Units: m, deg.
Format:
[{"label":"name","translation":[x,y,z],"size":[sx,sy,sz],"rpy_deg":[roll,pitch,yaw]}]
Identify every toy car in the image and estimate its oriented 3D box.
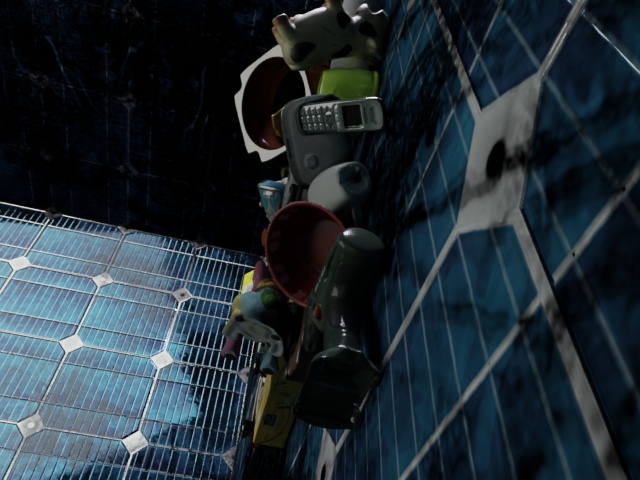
[{"label":"toy car","translation":[-0.070,-0.074,1.198],"size":[0.161,0.109,0.102],"rpy_deg":[7,-82,-57]},{"label":"toy car","translation":[-0.118,0.354,1.191],"size":[0.053,0.089,0.202],"rpy_deg":[109,172,-69]}]

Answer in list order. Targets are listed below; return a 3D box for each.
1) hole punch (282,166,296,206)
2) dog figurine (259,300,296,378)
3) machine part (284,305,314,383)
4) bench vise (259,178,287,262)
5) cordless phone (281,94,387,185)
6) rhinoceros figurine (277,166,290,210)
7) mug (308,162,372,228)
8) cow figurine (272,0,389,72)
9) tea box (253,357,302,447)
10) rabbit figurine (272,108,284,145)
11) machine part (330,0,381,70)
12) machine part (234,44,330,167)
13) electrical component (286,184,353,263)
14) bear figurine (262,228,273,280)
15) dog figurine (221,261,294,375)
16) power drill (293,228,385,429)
[{"label":"hole punch","translation":[-0.009,-0.078,1.010],"size":[0.092,0.116,0.142],"rpy_deg":[-115,36,-65]},{"label":"dog figurine","translation":[-0.071,0.221,1.111],"size":[0.172,0.121,0.190],"rpy_deg":[143,124,-84]},{"label":"machine part","translation":[-0.015,0.147,0.884],"size":[0.179,0.056,0.179],"rpy_deg":[-166,89,-83]},{"label":"bench vise","translation":[-0.079,-0.038,1.352],"size":[0.223,0.129,0.240],"rpy_deg":[128,137,-56]},{"label":"cordless phone","translation":[0.034,-0.154,0.833],"size":[0.089,0.184,0.146],"rpy_deg":[-30,-63,-42]},{"label":"rhinoceros figurine","translation":[-0.028,-0.067,1.097],"size":[0.073,0.112,0.190],"rpy_deg":[-137,44,-63]},{"label":"mug","translation":[0.035,-0.063,0.786],"size":[0.107,0.081,0.109],"rpy_deg":[138,119,-71]},{"label":"cow figurine","translation":[0.028,-0.342,0.913],"size":[0.085,0.195,0.127],"rpy_deg":[-150,37,-77]},{"label":"tea box","translation":[-0.081,0.316,1.058],"size":[0.098,0.068,0.169],"rpy_deg":[-88,14,-54]},{"label":"rabbit figurine","translation":[-0.007,-0.246,1.165],"size":[0.162,0.173,0.122],"rpy_deg":[-45,61,23]},{"label":"machine part","translation":[0.068,-0.384,1.042],"size":[0.079,0.079,0.243],"rpy_deg":[134,147,-77]},{"label":"machine part","translation":[-0.064,-0.258,1.039],"size":[0.201,0.087,0.201],"rpy_deg":[-21,79,38]},{"label":"electrical component","translation":[-0.007,-0.015,0.864],"size":[0.058,0.115,0.134],"rpy_deg":[146,138,-83]},{"label":"bear figurine","translation":[-0.077,0.073,1.211],"size":[0.120,0.132,0.195],"rpy_deg":[64,143,35]},{"label":"dog figurine","translation":[-0.094,0.109,0.950],"size":[0.219,0.108,0.191],"rpy_deg":[-77,3,-47]},{"label":"power drill","translation":[0.019,0.116,0.638],"size":[0.207,0.086,0.231],"rpy_deg":[-75,5,-57]}]
